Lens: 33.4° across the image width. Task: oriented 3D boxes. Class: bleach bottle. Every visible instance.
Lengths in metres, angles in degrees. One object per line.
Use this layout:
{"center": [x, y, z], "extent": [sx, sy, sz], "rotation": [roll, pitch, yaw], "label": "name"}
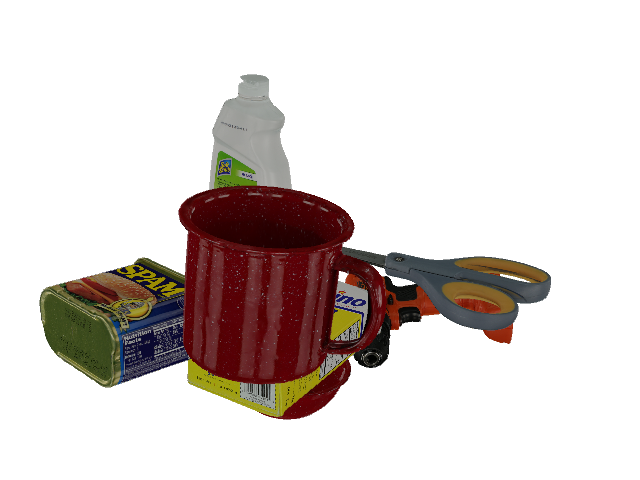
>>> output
{"center": [-0.068, -0.045, 1.109], "extent": [0.103, 0.251, 0.068], "rotation": [15, 24, 25], "label": "bleach bottle"}

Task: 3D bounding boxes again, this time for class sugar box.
{"center": [-0.026, 0.083, 0.923], "extent": [0.093, 0.048, 0.175], "rotation": [17, 30, 26], "label": "sugar box"}

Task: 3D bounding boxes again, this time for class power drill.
{"center": [0.120, 0.083, 1.213], "extent": [0.187, 0.057, 0.184], "rotation": [-1, 27, -1], "label": "power drill"}

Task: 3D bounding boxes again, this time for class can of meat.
{"center": [-0.136, 0.056, 0.750], "extent": [0.083, 0.057, 0.102], "rotation": [-16, 26, -40], "label": "can of meat"}

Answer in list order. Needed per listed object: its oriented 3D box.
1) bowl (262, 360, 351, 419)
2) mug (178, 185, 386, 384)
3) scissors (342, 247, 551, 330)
{"center": [-0.043, 0.178, 1.340], "extent": [0.162, 0.055, 0.162], "rotation": [3, 22, -1], "label": "bowl"}
{"center": [-0.021, 0.027, 0.573], "extent": [0.117, 0.081, 0.093], "rotation": [13, 23, 16], "label": "mug"}
{"center": [0.060, 0.027, 0.754], "extent": [0.202, 0.016, 0.096], "rotation": [6, 26, 12], "label": "scissors"}
